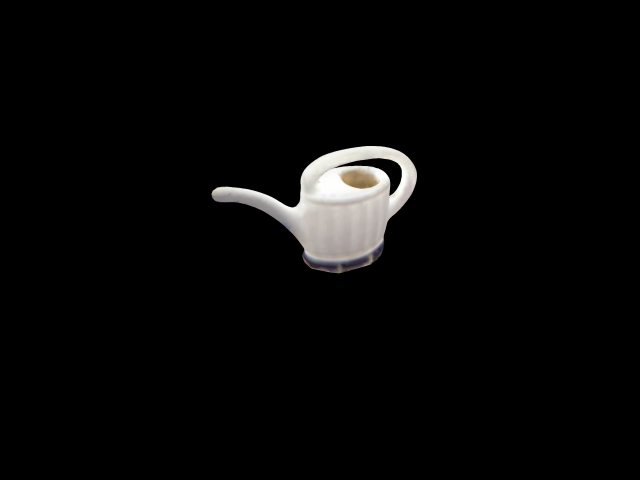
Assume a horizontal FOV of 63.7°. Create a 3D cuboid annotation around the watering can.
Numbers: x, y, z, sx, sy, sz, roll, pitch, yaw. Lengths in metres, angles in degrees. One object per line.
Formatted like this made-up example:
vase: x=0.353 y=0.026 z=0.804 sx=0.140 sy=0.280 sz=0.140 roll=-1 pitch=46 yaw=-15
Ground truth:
watering can: x=0.003 y=-0.043 z=0.850 sx=0.349 sy=0.219 sz=0.106 roll=-14 pitch=39 yaw=-18
